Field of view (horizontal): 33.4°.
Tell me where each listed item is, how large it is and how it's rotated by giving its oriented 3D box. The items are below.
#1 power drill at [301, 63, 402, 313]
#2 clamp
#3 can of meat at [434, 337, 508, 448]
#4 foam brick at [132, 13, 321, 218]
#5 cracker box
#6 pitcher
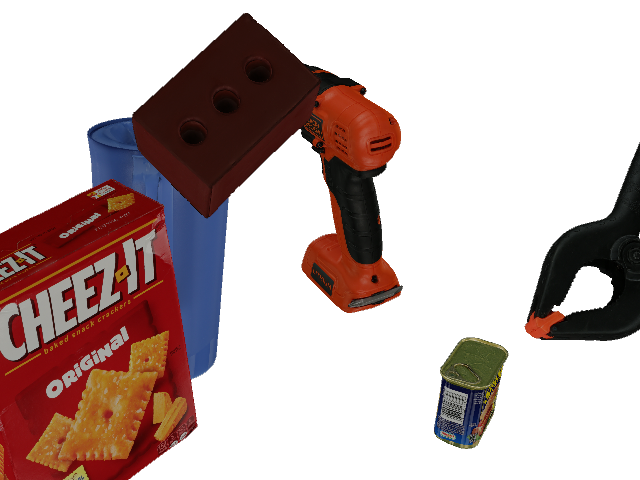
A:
[{"bbox_3d":[0.009,-0.048,0.888,0.057,0.188,0.185,-18,31,-18],"label":"power drill"},{"bbox_3d":[0.215,0.018,0.709,0.120,0.171,0.039,43,-11,14],"label":"clamp"},{"bbox_3d":[0.165,0.169,1.184,0.057,0.084,0.102,16,27,20],"label":"can of meat"},{"bbox_3d":[-0.046,-0.060,0.521,0.053,0.078,0.051,43,-14,5],"label":"foam brick"},{"bbox_3d":[-0.177,0.088,0.772,0.072,0.214,0.163,23,41,36],"label":"cracker box"},{"bbox_3d":[-0.151,0.012,1.004,0.145,0.243,0.148,20,25,40],"label":"pitcher"}]
